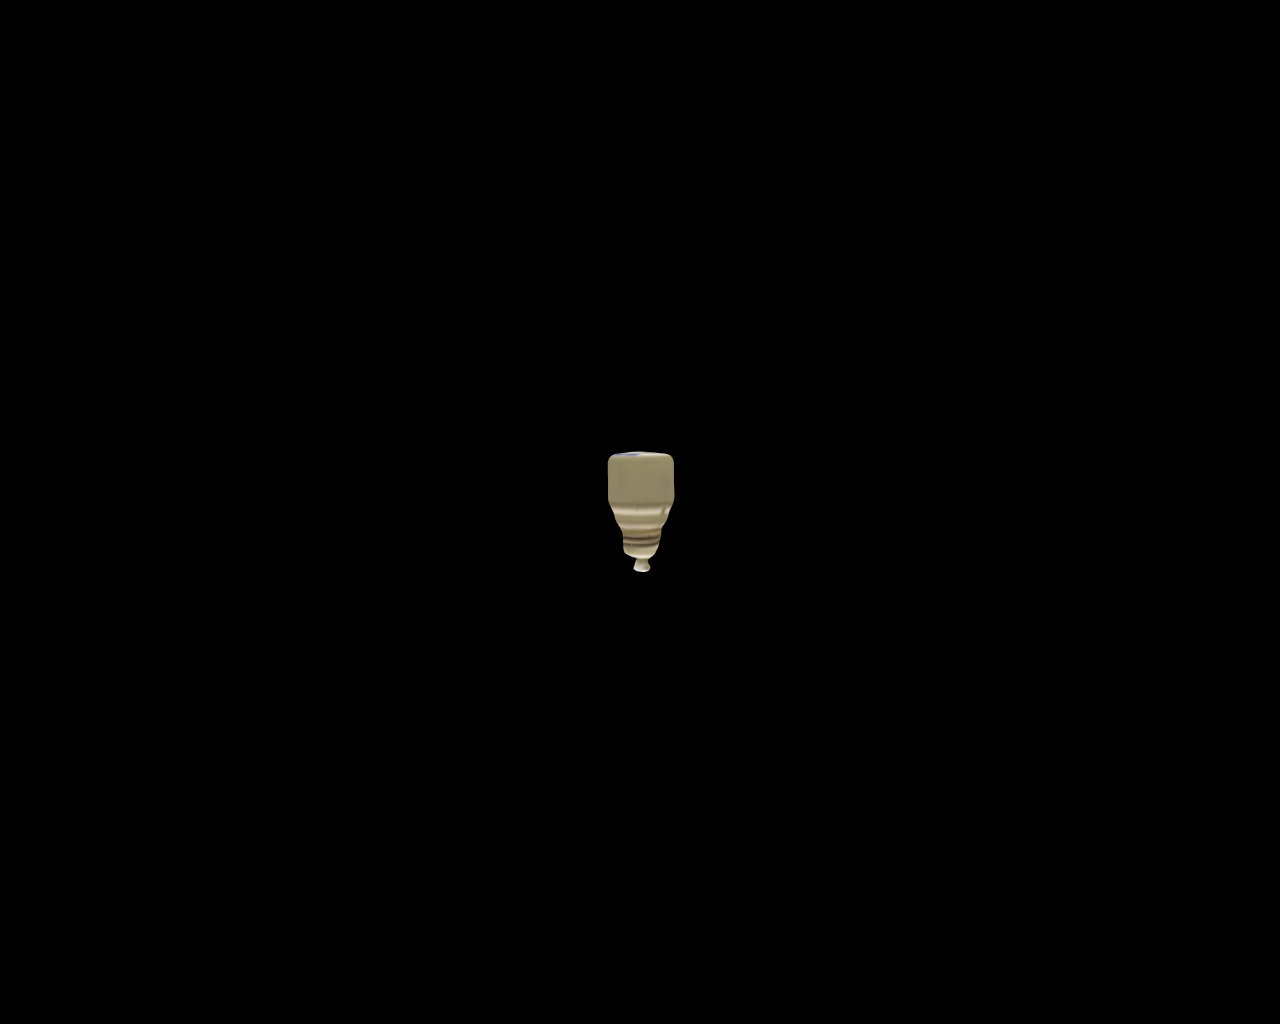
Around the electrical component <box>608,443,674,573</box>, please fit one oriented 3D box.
[{"bbox_3d":[0.001,-0.003,0.650,0.040,0.078,0.040,0,4,0],"label":"electrical component"}]
